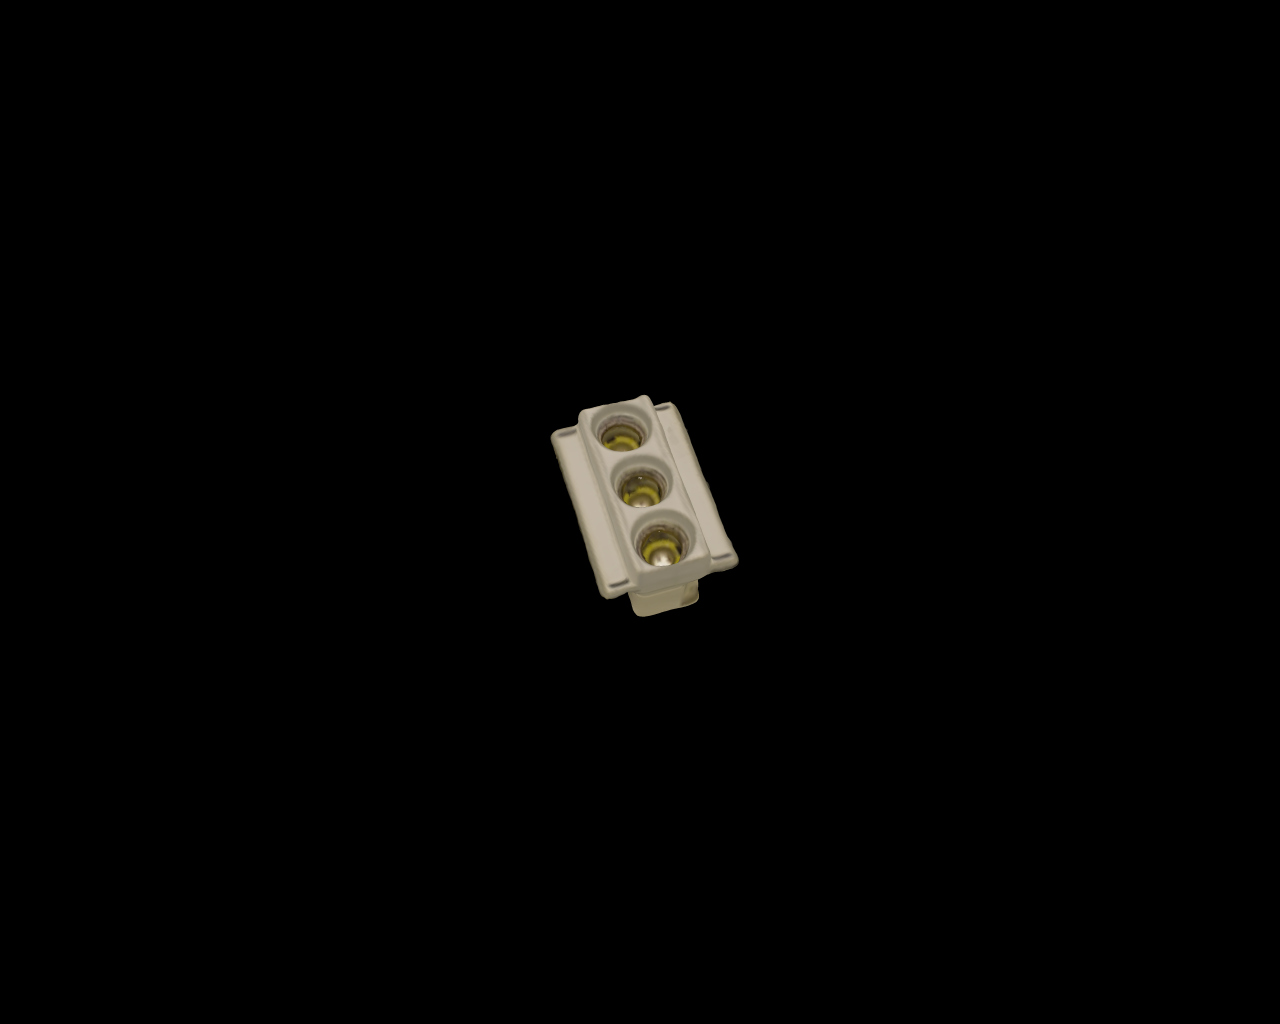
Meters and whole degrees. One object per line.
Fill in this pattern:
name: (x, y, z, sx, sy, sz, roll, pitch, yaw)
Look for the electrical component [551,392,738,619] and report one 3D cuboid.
electrical component: (0.001, -0.003, 0.650, 0.079, 0.121, 0.063, -15, -32, -9)
